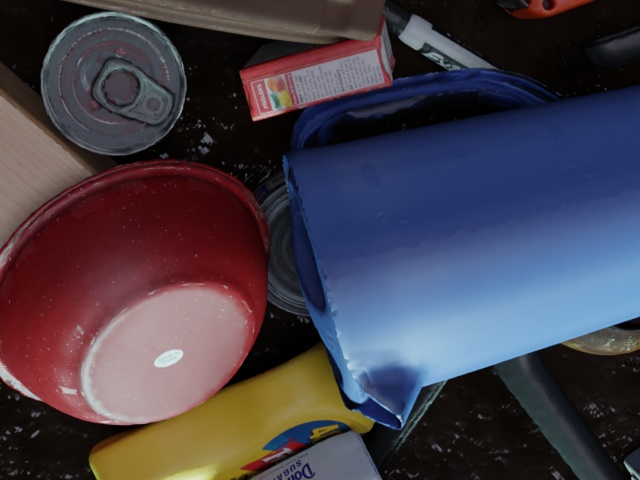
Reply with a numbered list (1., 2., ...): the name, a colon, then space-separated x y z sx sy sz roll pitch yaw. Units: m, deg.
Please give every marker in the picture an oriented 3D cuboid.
1. marker: 0.075 -0.108 0.616 0.121 0.020 0.020 29 97 -14

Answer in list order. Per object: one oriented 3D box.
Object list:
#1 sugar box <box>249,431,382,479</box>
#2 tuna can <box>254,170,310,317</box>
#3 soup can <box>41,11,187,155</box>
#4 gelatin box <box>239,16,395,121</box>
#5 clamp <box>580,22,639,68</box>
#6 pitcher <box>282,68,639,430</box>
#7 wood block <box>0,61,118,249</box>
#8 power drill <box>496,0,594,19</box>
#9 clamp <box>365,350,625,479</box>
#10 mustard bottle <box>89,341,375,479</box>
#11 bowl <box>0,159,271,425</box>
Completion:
1. sugar box: 0.010 0.190 0.627 0.093 0.048 0.176 -26 130 -3
2. tuna can: -0.004 0.001 0.622 0.086 0.034 0.086 -2 103 -8
3. soup can: -0.105 -0.084 0.550 0.068 0.102 0.068 -2 103 -9
4. gelatin box: 0.001 -0.092 0.565 0.073 0.089 0.030 -13 106 9
5. clamp: 0.223 -0.127 0.565 0.171 0.039 0.120 22 107 -7
6. pitcher: 0.105 -0.016 0.543 0.242 0.145 0.149 -15 103 -4
7. wood block: -0.207 -0.065 0.546 0.206 0.090 0.091 42 94 -15
8. power drill: 0.140 -0.229 0.581 0.184 0.057 0.187 -21 102 0
9. clamp: 0.101 0.061 0.625 0.165 0.036 0.210 6 98 22
10. mustard bottle: -0.030 0.104 0.612 0.191 0.096 0.058 -25 68 -4
11. bowl: -0.086 0.041 0.539 0.162 0.055 0.162 -19 135 -21
